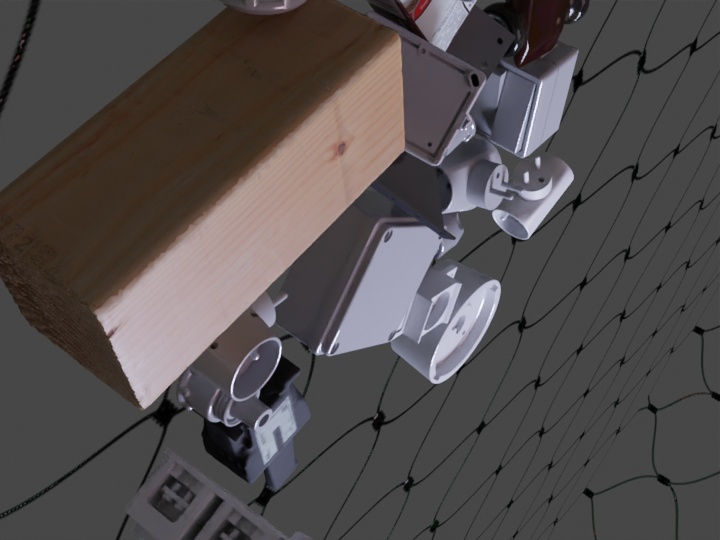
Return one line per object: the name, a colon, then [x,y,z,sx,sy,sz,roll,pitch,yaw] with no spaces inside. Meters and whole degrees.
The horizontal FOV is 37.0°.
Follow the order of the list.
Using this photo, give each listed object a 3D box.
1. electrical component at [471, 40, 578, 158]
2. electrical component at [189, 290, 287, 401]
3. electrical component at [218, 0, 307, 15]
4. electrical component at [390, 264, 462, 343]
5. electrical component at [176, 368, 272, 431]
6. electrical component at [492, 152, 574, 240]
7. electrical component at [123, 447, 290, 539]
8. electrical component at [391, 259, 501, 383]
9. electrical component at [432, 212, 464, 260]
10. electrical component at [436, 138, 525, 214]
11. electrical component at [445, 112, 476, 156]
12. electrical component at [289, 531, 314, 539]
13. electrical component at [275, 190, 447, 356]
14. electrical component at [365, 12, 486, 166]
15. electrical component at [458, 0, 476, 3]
electrical component: [0.123,-0.144,0.839,0.061,0.062,0.096,-41,152,-34]
electrical component: [-0.077,0.029,0.640,0.079,0.077,0.043,-38,150,-37]
electrical component: [-0.047,-0.156,0.513,0.048,0.048,0.062,-35,141,-42]
electrical component: [0.041,0.019,0.878,0.081,0.064,0.042,-28,144,-48]
electrical component: [-0.086,0.082,0.708,0.048,0.062,0.048,-44,153,-29]
electrical component: [0.164,-0.080,1.022,0.077,0.044,0.079,-51,156,-16]
electrical component: [-0.092,0.209,0.800,0.060,0.105,0.186,-52,156,-13]
electrical component: [0.071,0.041,0.969,0.108,0.060,0.108,-44,154,-29]
electrical component: [0.051,-0.026,0.868,0.062,0.043,0.043,-39,150,-34]
electrical component: [0.090,-0.069,0.845,0.077,0.079,0.044,-29,131,-48]
electrical component: [0.049,-0.098,0.775,0.062,0.048,0.048,-45,155,-12]
electrical component: [-0.048,0.222,0.708,0.077,0.044,0.079,-47,154,-22]
electrical component: [0.000,0.000,0.783,0.109,0.056,0.108,-6,125,-61]
electrical component: [0.019,-0.113,0.653,0.061,0.096,0.061,-61,-176,8]
electrical component: [0.081,-0.184,0.586,0.077,0.079,0.043,-56,152,-5]
